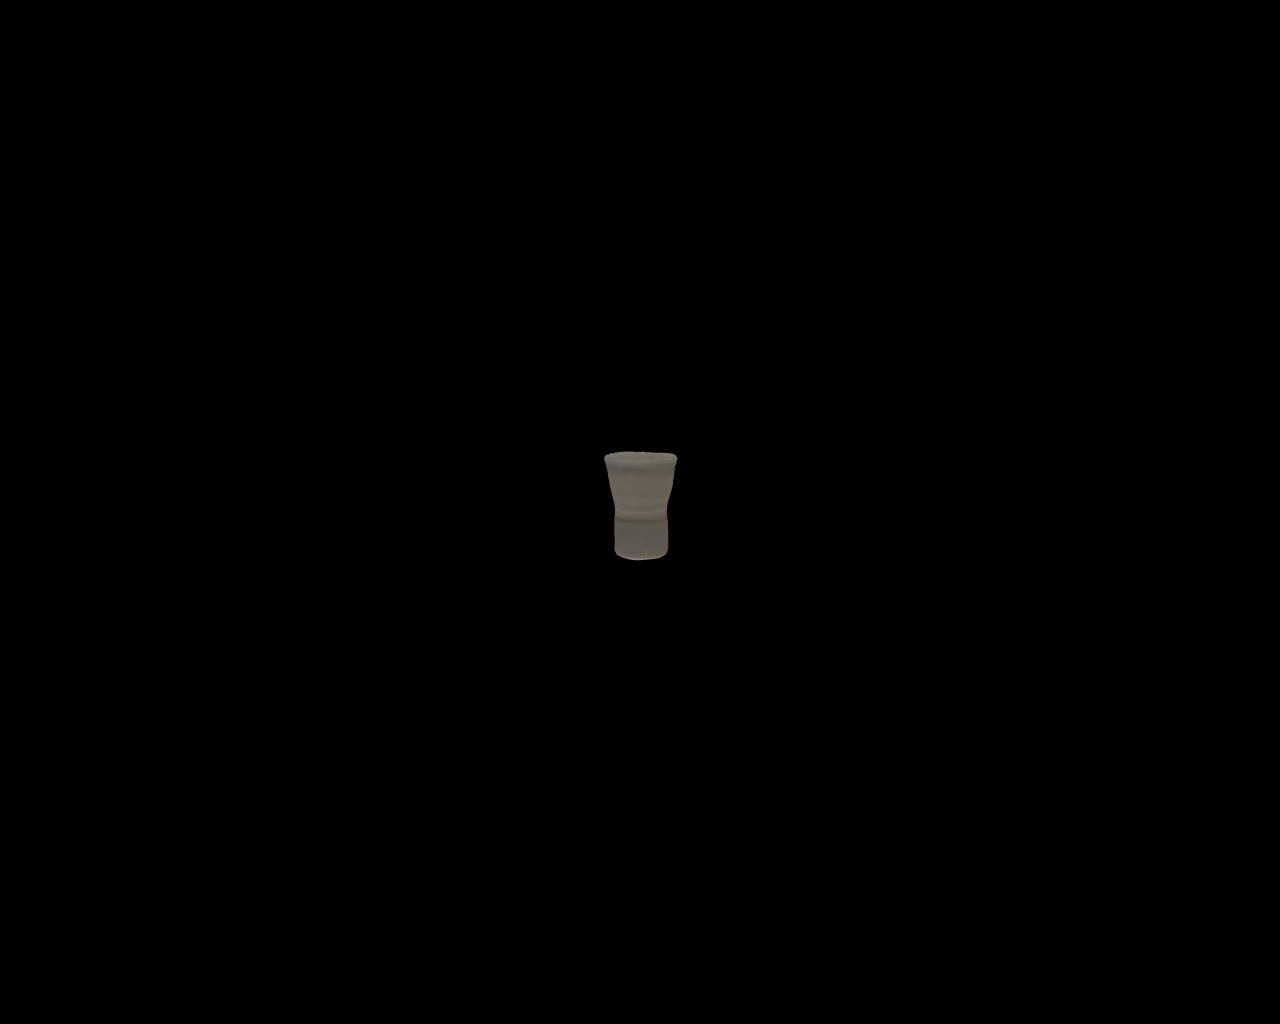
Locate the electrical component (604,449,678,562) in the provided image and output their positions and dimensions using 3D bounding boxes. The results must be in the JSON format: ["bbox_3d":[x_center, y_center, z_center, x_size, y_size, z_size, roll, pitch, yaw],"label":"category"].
[{"bbox_3d":[0.001,-0.003,0.650,0.044,0.065,0.044,0,12,0],"label":"electrical component"}]
